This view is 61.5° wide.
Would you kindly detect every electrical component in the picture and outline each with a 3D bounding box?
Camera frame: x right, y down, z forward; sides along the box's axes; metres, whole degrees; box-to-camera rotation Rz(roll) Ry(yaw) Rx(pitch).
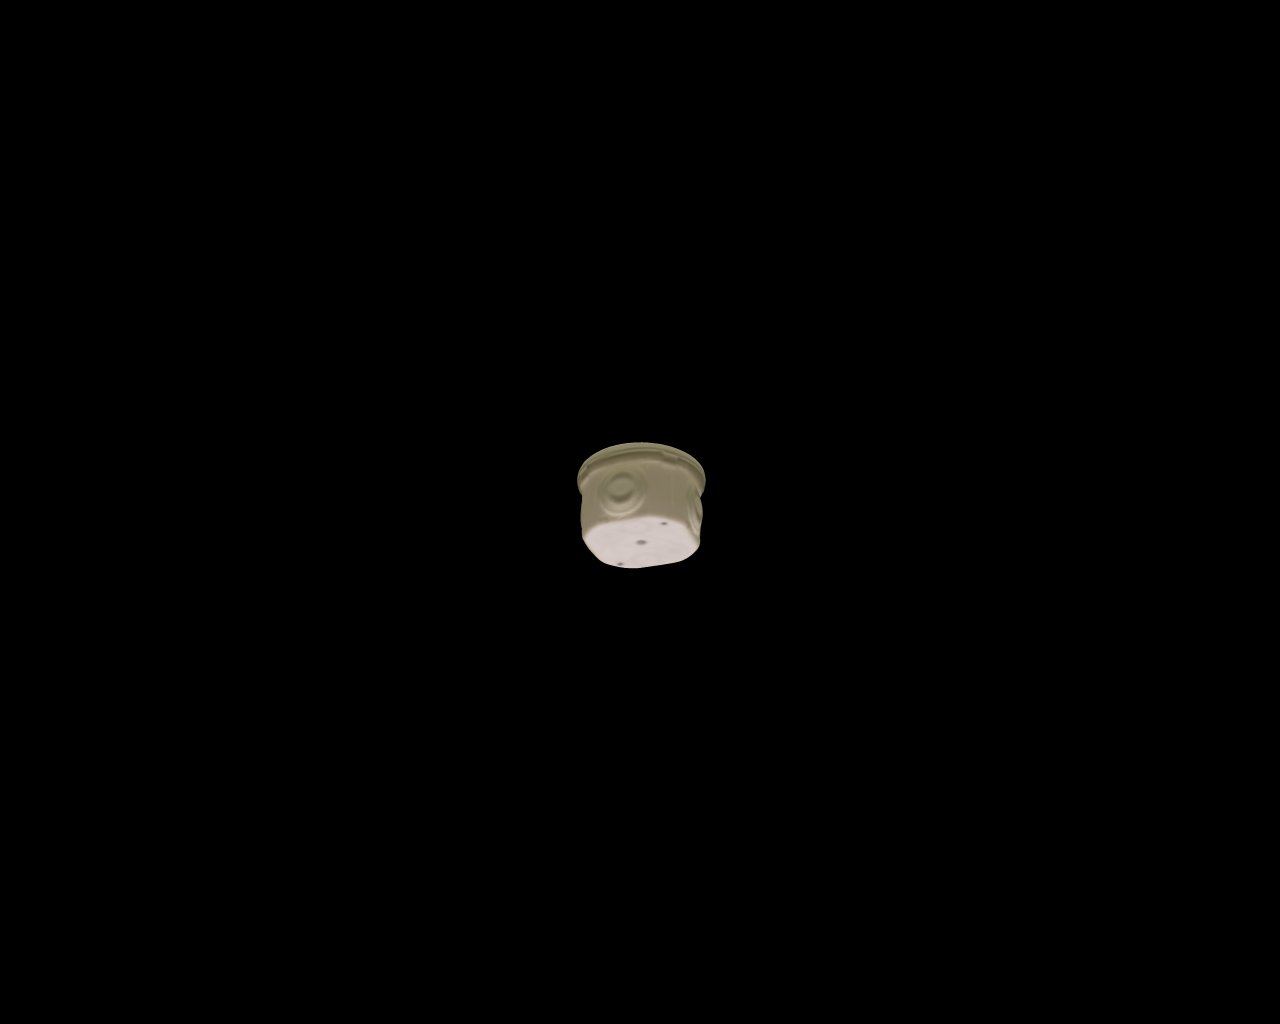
[{"bbox_3d":[0.001,-0.003,0.650,0.080,0.051,0.080,0,-29,0],"label":"electrical component"}]
